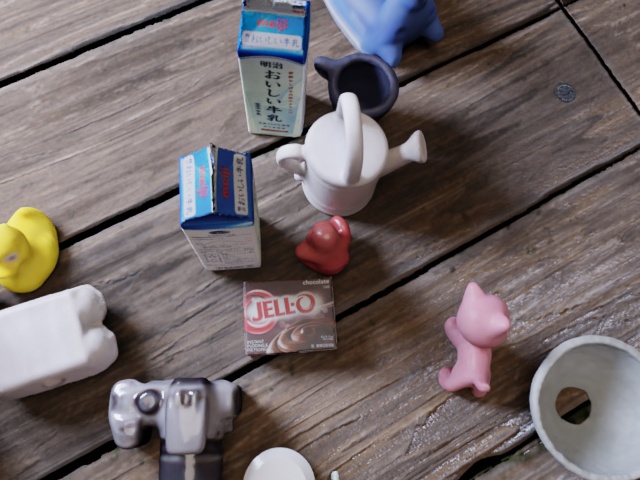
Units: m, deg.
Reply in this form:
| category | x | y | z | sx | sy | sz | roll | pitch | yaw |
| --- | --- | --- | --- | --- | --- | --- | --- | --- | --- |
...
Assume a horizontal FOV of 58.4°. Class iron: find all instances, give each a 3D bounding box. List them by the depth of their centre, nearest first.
| category | x | y | z | sx | sy | sz | roll | pitch | yaw |
| --- | --- | --- | --- | --- | --- | --- | --- | --- | --- |
| iron | 0.066 | -0.375 | 0.789 | 0.119 | 0.141 | 0.258 | -35 | 80 | -12 |

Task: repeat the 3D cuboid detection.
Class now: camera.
| category | x | y | z | sx | sy | sz | roll | pitch | yaw |
| --- | --- | --- | --- | --- | --- | --- | --- | --- | --- |
| camera | -0.159 | 0.223 | 0.633 | 0.143 | 0.101 | 0.137 | 0 | 75 | -4 |

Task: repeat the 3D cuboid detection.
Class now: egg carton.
| category | x | y | z | sx | sy | sz | roll | pitch | yaw |
| --- | --- | --- | --- | --- | --- | --- | --- | --- | --- |
| egg carton | -0.316 | 0.120 | 0.665 | 0.150 | 0.069 | 0.107 | -19 | 77 | -9 |

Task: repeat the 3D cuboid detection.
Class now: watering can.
| category | x | y | z | sx | sy | sz | roll | pitch | yaw |
| --- | --- | --- | --- | --- | --- | --- | --- | --- | --- |
| watering can | 0.038 | -0.107 | 0.688 | 0.173 | 0.194 | 0.101 | -23 | 78 | -10 |

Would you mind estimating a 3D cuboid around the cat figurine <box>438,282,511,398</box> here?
| category | x | y | z | sx | sy | sz | roll | pitch | yaw |
| --- | --- | --- | --- | --- | --- | --- | --- | --- | --- |
| cat figurine | 0.190 | 0.120 | 0.679 | 0.067 | 0.117 | 0.128 | 7 | 75 | -2 |

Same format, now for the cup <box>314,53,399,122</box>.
| category | x | y | z | sx | sy | sz | roll | pitch | yaw |
| --- | --- | --- | --- | --- | --- | --- | --- | --- | --- |
| cup | 0.041 | -0.192 | 0.763 | 0.117 | 0.095 | 0.092 | 31 | 75 | 4 |

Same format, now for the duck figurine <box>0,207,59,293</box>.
| category | x | y | z | sx | sy | sz | roll | pitch | yaw |
| --- | --- | --- | --- | --- | --- | --- | --- | --- | --- |
| duck figurine | -0.363 | 0.006 | 0.683 | 0.077 | 0.086 | 0.104 | 7 | 75 | -2 |

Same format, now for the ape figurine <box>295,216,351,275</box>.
| category | x | y | z | sx | sy | sz | roll | pitch | yaw |
| --- | --- | --- | --- | --- | --- | --- | --- | --- | --- |
| ape figurine | 0.007 | 0.003 | 0.709 | 0.078 | 0.092 | 0.076 | -18 | 77 | -9 |

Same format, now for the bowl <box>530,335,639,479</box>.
| category | x | y | z | sx | sy | sz | roll | pitch | yaw |
| --- | --- | --- | --- | --- | --- | --- | --- | --- | --- |
| bowl | 0.324 | 0.201 | 0.690 | 0.167 | 0.074 | 0.167 | 1 | 75 | -4 |
